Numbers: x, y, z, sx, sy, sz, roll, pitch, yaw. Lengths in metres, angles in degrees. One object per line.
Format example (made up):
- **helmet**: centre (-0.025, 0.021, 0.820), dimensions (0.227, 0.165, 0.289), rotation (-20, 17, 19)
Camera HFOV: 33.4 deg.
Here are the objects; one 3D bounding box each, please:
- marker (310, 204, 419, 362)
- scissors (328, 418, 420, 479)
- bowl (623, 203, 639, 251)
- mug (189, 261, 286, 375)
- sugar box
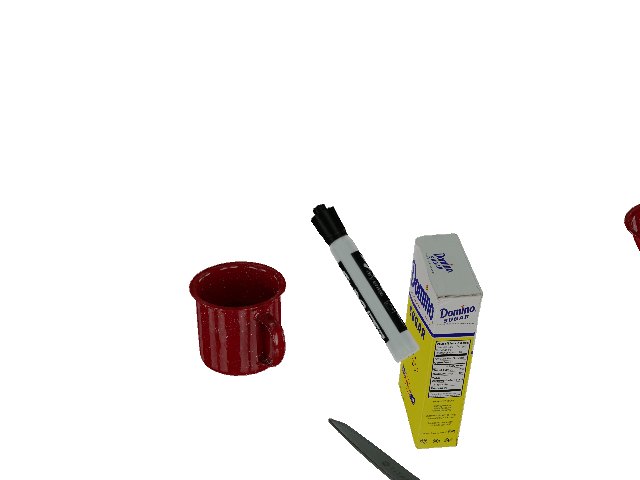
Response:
- **marker**: centre (0.029, 0.027, 0.731), dimensions (0.020, 0.121, 0.020), rotation (-30, -11, -7)
- **scissors**: centre (0.085, 0.140, 0.539), dimensions (0.096, 0.016, 0.202), rotation (-3, 25, -23)
- **bowl**: centre (0.403, 0.005, 1.129), dimensions (0.162, 0.055, 0.162), rotation (-3, 23, 1)
- **mug**: centre (-0.071, 0.082, 1.032), dimensions (0.093, 0.081, 0.117), rotation (-22, 34, -35)
- **sugar box**: centre (0.103, 0.091, 0.953), dimensions (0.048, 0.176, 0.093), rotation (-4, 34, -7)
